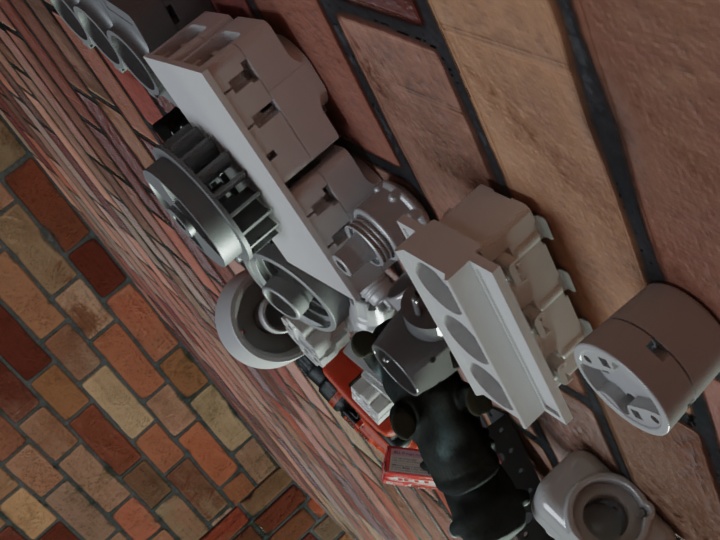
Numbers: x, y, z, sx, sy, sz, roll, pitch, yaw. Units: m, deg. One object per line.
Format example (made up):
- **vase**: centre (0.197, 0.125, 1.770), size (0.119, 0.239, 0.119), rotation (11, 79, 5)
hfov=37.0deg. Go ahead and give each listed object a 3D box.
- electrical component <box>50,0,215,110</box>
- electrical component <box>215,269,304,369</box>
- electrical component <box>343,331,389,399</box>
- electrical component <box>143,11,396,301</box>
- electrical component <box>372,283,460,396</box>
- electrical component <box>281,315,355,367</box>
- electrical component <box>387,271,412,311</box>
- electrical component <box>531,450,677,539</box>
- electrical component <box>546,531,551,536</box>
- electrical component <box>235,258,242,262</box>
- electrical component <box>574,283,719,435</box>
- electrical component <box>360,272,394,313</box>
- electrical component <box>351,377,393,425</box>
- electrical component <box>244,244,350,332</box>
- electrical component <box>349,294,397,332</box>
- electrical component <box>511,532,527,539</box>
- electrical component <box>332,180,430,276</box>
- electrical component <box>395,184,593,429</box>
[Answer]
- **electrical component**: centre (-0.164, -0.185, 0.774), size (0.150, 0.062, 0.089), rotation (38, 163, 39)
- **electrical component**: centre (-0.088, 0.046, 1.092), size (0.108, 0.108, 0.060), rotation (50, 161, -8)
- **electrical component**: centre (0.035, 0.078, 0.930), size (0.099, 0.064, 0.099), rotation (39, 177, 2)
- **electrical component**: centre (-0.051, -0.079, 0.715), size (0.105, 0.060, 0.186), rotation (28, 156, 56)
- **electrical component**: centre (0.047, 0.030, 0.677), size (0.043, 0.077, 0.079), rotation (41, 164, 30)
- **electrical component**: centre (-0.035, 0.051, 1.037), size (0.058, 0.057, 0.078), rotation (42, 165, 28)
- **electrical component**: centre (0.048, 0.022, 0.735), size (0.046, 0.040, 0.040), rotation (46, 168, -13)
- **electrical component**: centre (0.168, 0.175, 0.747), size (0.095, 0.054, 0.059), rotation (44, 166, 19)
- **electrical component**: centre (0.168, 0.197, 0.832), size (0.077, 0.043, 0.079), rotation (53, 166, -21)
- **electrical component**: centre (-0.091, -0.033, 0.970), size (0.048, 0.062, 0.048), rotation (45, 166, 14)
- **electrical component**: centre (0.134, 0.039, 0.489), size (0.055, 0.047, 0.055), rotation (45, 166, 14)
- **electrical component**: centre (0.000, 0.000, 0.820), size (0.078, 0.040, 0.040), rotation (47, 167, 4)
- **electrical component**: centre (0.025, 0.110, 1.014), size (0.048, 0.055, 0.066), rotation (45, 166, 16)
- **electrical component**: centre (-0.049, 0.007, 0.910), size (0.108, 0.060, 0.108), rotation (34, 160, 14)
- **electrical component**: centre (0.010, 0.026, 0.866), size (0.040, 0.040, 0.046), rotation (41, 160, 29)
- **electrical component**: centre (0.149, 0.253, 1.032), size (0.080, 0.051, 0.080), rotation (45, 166, 14)
- **electrical component**: centre (0.011, -0.022, 0.675), size (0.048, 0.062, 0.048), rotation (45, 167, 14)
- **electrical component**: centre (0.077, 0.019, 0.578), size (0.079, 0.063, 0.121), rotation (33, 159, 49)
